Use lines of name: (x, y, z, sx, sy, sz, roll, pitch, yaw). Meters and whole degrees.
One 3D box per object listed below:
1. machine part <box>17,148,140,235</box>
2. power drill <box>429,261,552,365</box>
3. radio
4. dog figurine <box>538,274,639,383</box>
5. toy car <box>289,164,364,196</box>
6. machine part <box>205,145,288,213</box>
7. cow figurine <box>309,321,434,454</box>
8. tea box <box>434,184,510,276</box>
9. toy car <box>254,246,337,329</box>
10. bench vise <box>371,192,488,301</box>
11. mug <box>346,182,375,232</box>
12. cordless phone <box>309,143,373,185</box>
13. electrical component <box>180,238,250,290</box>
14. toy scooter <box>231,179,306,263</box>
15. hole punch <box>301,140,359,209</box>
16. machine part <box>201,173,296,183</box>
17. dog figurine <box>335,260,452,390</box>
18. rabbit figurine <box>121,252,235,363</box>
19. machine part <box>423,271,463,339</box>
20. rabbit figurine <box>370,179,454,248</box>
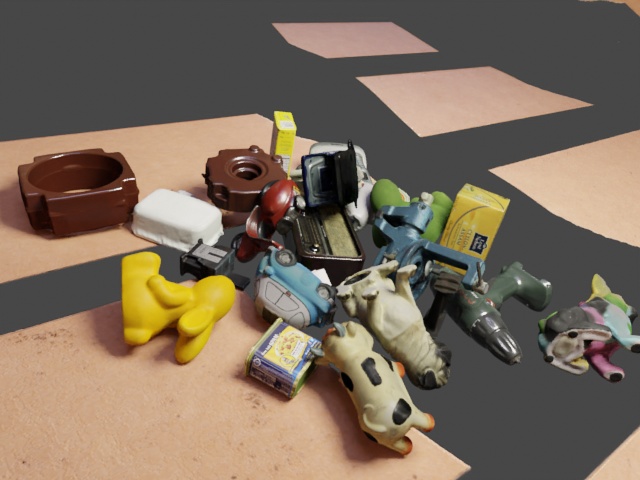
machine part: (-0.470, -0.097, 1.050, 0.201, 0.087, 0.201, -15, 38, -26)
power drill: (0.330, 0.122, 0.988, 0.207, 0.085, 0.232, -20, 41, -27)
radio: (-0.002, -0.003, 1.067, 0.131, 0.073, 0.230, 2, 32, -14)
dog figurine: (0.483, 0.143, 0.971, 0.192, 0.108, 0.219, 14, 29, 8)
toy car: (0.013, -0.139, 1.209, 0.202, 0.073, 0.056, 1, 38, 44)
machine part: (-0.151, -0.127, 1.100, 0.179, 0.056, 0.179, 5, 42, -5)
cow figurine: (0.064, 0.193, 0.755, 0.127, 0.085, 0.195, 30, 21, -37)
tea box: (0.306, -0.016, 1.092, 0.098, 0.169, 0.068, 23, 34, 20)
toy car: (-0.055, 0.097, 0.893, 0.162, 0.109, 0.103, 39, 57, 17)
bench vise: (0.198, 0.027, 0.967, 0.241, 0.128, 0.223, 21, 68, 37)
mug: (0.095, -0.060, 1.189, 0.110, 0.080, 0.107, 31, 45, 3)
cordless phone: (0.049, -0.160, 1.296, 0.147, 0.088, 0.184, 3, 32, -13)
electrical component: (-0.184, 0.048, 0.965, 0.119, 0.047, 0.075, 20, 35, 16)
toy scooter: (-0.084, -0.025, 0.993, 0.075, 0.184, 0.135, 37, -4, -37)
hole punch: (0.024, -0.125, 1.087, 0.092, 0.142, 0.116, -4, 9, 25)
machine part: (-0.143, -0.111, 1.186, 0.243, 0.079, 0.079, 13, 34, 4)
dog figurine: (0.115, 0.143, 0.861, 0.121, 0.190, 0.172, -26, 11, -12)
rabbit figurine: (-0.212, 0.096, 0.821, 0.173, 0.121, 0.162, -3, 41, -22)
machine part: (0.195, 0.116, 0.890, 0.039, 0.138, 0.084, 27, 37, 22)
rabbit figurine: (0.171, -0.049, 1.144, 0.170, 0.121, 0.159, 35, 65, -1)
